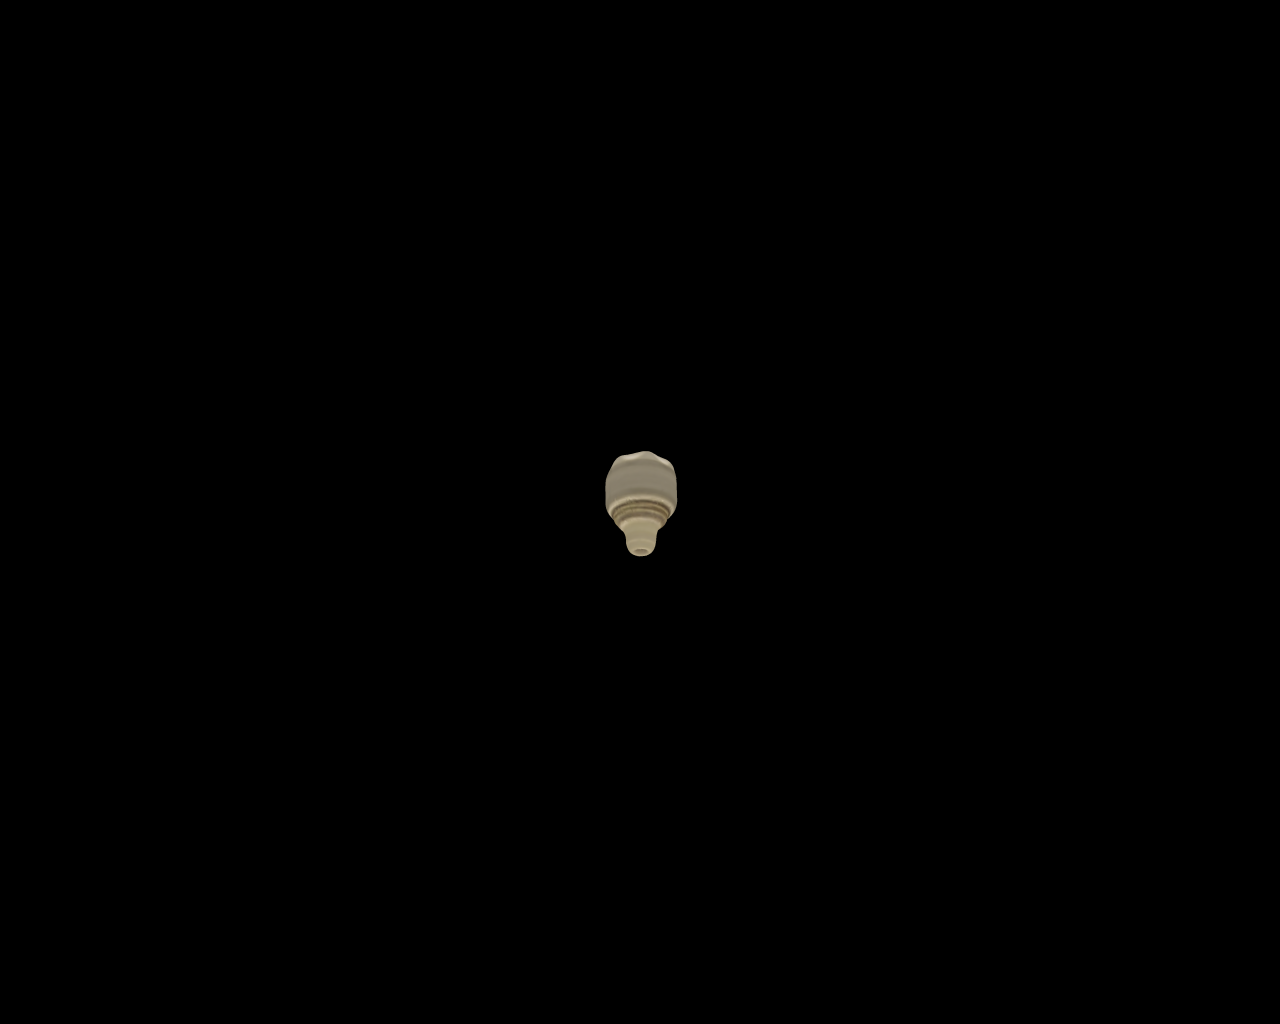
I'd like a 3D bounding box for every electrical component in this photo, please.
[{"bbox_3d":[0.001,-0.003,0.650,0.043,0.062,0.043,0,-28,0],"label":"electrical component"}]
